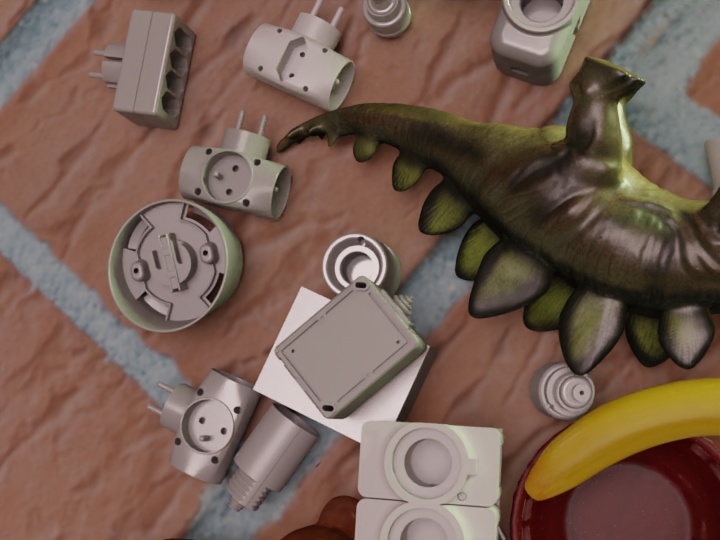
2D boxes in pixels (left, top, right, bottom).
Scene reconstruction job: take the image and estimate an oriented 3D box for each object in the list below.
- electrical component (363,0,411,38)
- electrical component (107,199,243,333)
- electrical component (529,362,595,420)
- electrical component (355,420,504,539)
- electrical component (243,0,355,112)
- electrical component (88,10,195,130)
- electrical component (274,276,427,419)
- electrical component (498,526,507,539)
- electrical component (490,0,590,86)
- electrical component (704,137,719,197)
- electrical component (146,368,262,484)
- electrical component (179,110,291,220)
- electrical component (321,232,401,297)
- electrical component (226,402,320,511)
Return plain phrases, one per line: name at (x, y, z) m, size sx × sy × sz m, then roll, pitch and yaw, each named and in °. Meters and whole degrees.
electrical component at (0.019, -0.202, 0.824) m, size 0.035 × 0.061 × 0.035 m, roll -2°, pitch 82°, yaw 11°
electrical component at (-0.140, -0.005, 0.823) m, size 0.099 × 0.064 × 0.099 m, roll 1°, pitch 94°, yaw 13°
electrical component at (0.145, 0.085, 0.753) m, size 0.040 × 0.078 × 0.040 m, roll 0°, pitch 85°, yaw -4°
electrical component at (0.045, 0.176, 0.704) m, size 0.089 × 0.062 × 0.150 m, roll 2°, pitch 82°, yaw 11°
electrical component at (-0.040, -0.174, 0.841) m, size 0.077 × 0.043 × 0.079 m, roll 26°, pitch 88°, yaw 13°
electrical component at (-0.182, -0.162, 0.866) m, size 0.076 × 0.047 × 0.083 m, roll 9°, pitch 84°, yaw 13°
electrical component at (0.001, 0.050, 0.737) m, size 0.096 × 0.061 × 0.061 m, roll -40°, pitch 77°, yaw 3°
electrical component at (0.065, 0.203, 0.759) m, size 0.078 × 0.057 × 0.113 m, roll -28°, pitch 78°, yaw 6°
electrical component at (0.136, -0.193, 0.801) m, size 0.054 × 0.059 × 0.095 m, roll 22°, pitch 87°, yaw 13°
electrical component at (0.269, -0.060, 0.766) m, size 0.044 × 0.044 × 0.065 m, roll 0°, pitch 87°, yaw 11°
electrical component at (-0.125, 0.111, 0.816) m, size 0.079 × 0.044 × 0.077 m, roll 23°, pitch 87°, yaw 14°
electrical component at (-0.093, -0.086, 0.838) m, size 0.077 × 0.044 × 0.079 m, roll 14°, pitch 86°, yaw 13°
electrical component at (0.000, 0.000, 0.806) m, size 0.055 × 0.047 × 0.055 m, roll -2°, pitch 82°, yaw 11°
electrical component at (-0.071, 0.144, 0.802) m, size 0.043 × 0.043 × 0.081 m, roll 35°, pitch 90°, yaw 14°
